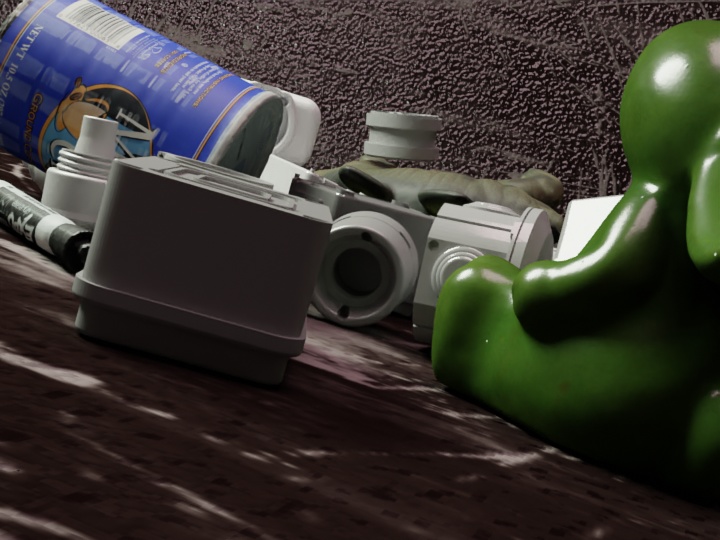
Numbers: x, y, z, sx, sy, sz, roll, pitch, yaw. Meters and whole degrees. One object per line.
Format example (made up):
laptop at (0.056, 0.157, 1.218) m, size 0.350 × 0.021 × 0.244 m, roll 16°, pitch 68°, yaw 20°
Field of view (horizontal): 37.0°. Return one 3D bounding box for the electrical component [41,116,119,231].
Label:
electrical component at (-0.137, -0.046, 0.546) m, size 0.043 × 0.062 × 0.043 m, roll 12°, pitch 5°, yaw -1°

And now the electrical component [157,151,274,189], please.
electrical component at (-0.075, -0.022, 0.522) m, size 0.089 × 0.055 × 0.050 m, roll 18°, pitch 6°, yaw 15°

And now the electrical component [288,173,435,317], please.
electrical component at (-0.005, -0.014, 0.616) m, size 0.096 × 0.061 × 0.062 m, roll 13°, pitch 7°, yaw -32°

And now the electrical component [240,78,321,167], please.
electrical component at (-0.081, -0.113, 0.810) m, size 0.095 × 0.053 × 0.059 m, roll 15°, pitch 5°, yaw -13°

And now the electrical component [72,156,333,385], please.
electrical component at (-0.054, -0.004, 0.398) m, size 0.078 × 0.057 × 0.113 m, roll 16°, pitch 6°, yaw -4°

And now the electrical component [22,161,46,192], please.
electrical component at (-0.189, -0.066, 0.684) m, size 0.062 × 0.043 × 0.043 m, roll 19°, pitch 6°, yaw 32°

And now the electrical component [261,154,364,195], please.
electrical component at (-0.042, -0.040, 0.748) m, size 0.062 × 0.061 × 0.096 m, roll 23°, pitch 3°, yaw -42°

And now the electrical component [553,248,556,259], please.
electrical component at (0.090, 0.015, 0.606) m, size 0.062 × 0.061 × 0.096 m, roll 20°, pitch 7°, yaw 33°

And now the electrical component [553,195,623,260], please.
electrical component at (0.170, 0.011, 0.558) m, size 0.109 × 0.056 × 0.108 m, roll -4°, pitch -37°, yaw 37°

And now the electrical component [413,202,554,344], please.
electrical component at (0.061, 0.007, 0.517) m, size 0.051 × 0.080 × 0.080 m, roll 13°, pitch 4°, yaw 17°

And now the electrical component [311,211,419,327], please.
electrical component at (0.000, 0.000, 0.537) m, size 0.055 × 0.055 × 0.047 m, roll 17°, pitch 9°, yaw 5°
